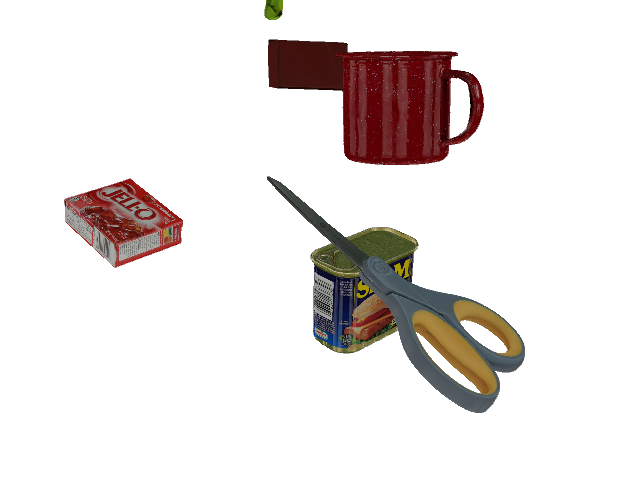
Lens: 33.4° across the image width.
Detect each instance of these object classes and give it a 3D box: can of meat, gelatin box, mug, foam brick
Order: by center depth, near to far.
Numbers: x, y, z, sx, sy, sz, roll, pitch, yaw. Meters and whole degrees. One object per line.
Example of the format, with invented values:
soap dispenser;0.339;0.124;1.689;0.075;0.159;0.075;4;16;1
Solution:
mug;0.069;-0.102;0.811;0.117;0.081;0.093;6;13;28
can of meat;0.039;0.045;0.970;0.101;0.084;0.058;-21;34;-39
gelatin box;-0.181;-0.018;0.980;0.073;0.030;0.089;-21;44;-36
foam brick;-0.014;-0.188;1.146;0.078;0.051;0.053;0;11;-13

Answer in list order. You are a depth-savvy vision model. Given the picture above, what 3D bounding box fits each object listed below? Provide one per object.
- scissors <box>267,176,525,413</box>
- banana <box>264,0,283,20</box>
scissors;0.053;0.024;0.667;0.096;0.016;0.202;-6;48;-42
banana;-0.091;-0.190;0.679;0.198;0.069;0.037;19;-34;29
